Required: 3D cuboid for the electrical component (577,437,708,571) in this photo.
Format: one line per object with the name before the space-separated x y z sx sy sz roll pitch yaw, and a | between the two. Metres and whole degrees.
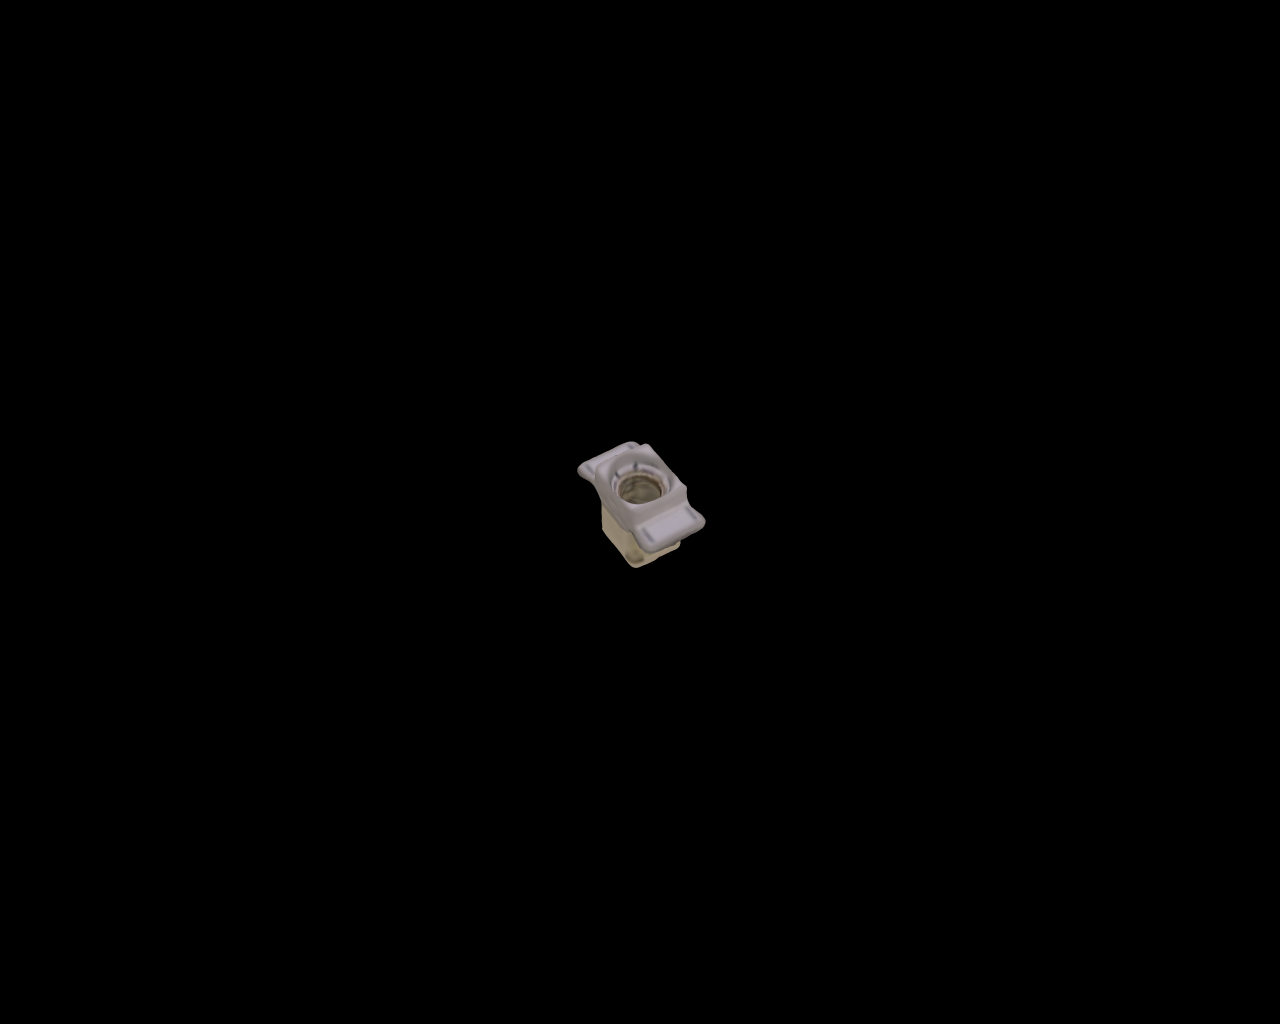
electrical component | 0.001 -0.003 0.650 0.042 0.081 0.063 -25 -36 -20
